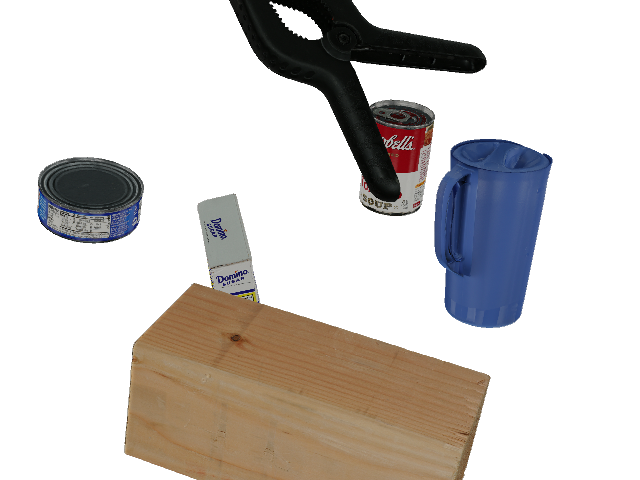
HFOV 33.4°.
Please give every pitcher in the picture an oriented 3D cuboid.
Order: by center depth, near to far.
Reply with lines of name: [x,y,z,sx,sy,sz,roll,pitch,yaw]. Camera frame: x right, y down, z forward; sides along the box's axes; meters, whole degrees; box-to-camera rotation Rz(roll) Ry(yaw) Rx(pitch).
pitcher: [0.224,-0.006,1.444,0.149,0.243,0.145,4,23,4]

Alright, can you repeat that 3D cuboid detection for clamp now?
clamp: [0.012,-0.133,0.801,0.210,0.164,0.036,30,-30,-6]

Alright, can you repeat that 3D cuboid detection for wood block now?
wood block: [-0.009,0.110,0.675,0.206,0.090,0.090,17,29,14]

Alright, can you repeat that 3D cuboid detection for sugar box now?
sugar box: [-0.085,0.049,1.055,0.048,0.093,0.176,-14,-44,-4]

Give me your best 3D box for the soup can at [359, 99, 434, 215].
soup can: [0.077,-0.085,1.098,0.068,0.102,0.068,4,30,-3]

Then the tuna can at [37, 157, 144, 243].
tuna can: [-0.191,-0.034,0.885,0.086,0.034,0.086,8,32,-5]
